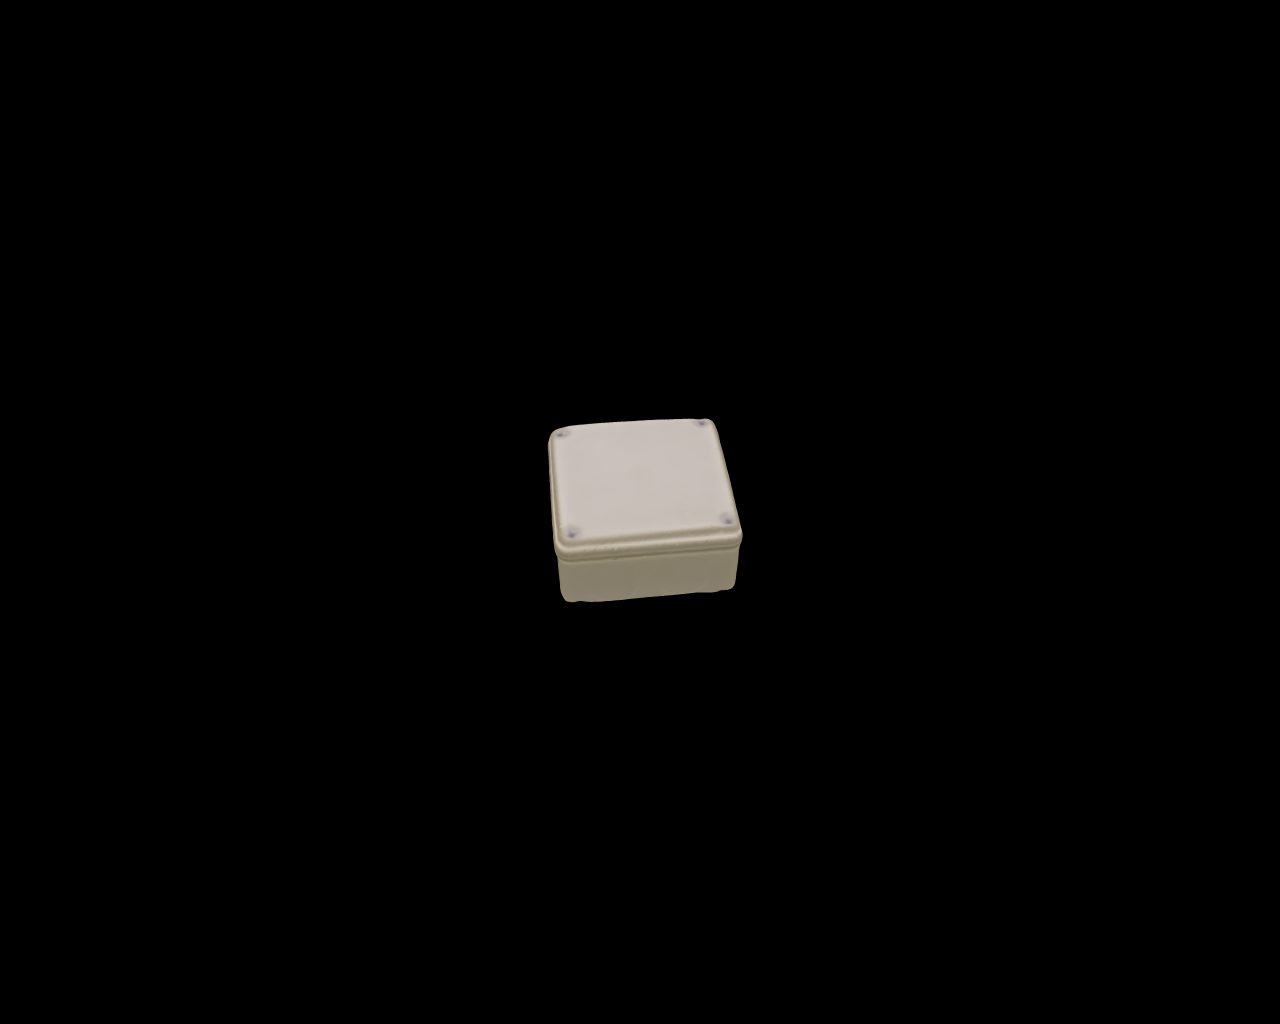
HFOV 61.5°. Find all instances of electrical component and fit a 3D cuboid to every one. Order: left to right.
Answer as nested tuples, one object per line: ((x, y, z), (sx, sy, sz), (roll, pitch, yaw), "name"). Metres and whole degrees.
((0.001, -0.003, 0.650), (0.109, 0.056, 0.109), (-4, 44, -4), "electrical component")
